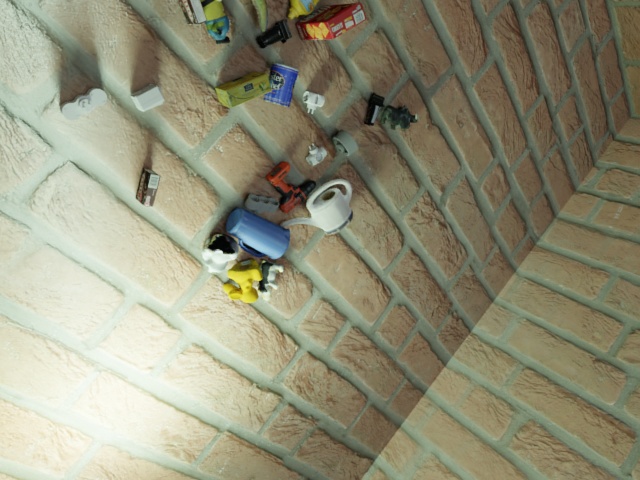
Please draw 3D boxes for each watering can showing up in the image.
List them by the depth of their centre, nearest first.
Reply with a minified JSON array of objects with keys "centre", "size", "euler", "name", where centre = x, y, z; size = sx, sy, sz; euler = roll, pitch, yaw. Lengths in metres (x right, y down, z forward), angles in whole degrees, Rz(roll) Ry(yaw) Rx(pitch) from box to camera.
[{"centre":[0.007,-0.110,2.180],"size":[0.349,0.105,0.220],"euler":[-39,126,-6],"name":"watering can"}]

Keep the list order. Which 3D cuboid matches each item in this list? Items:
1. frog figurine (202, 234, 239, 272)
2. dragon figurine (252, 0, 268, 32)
[{"centre":[-0.380,0.054,1.964],"size":[0.138,0.125,0.156],"euler":[-6,149,-15],"name":"frog figurine"},{"centre":[-0.266,-0.909,1.682],"size":[0.243,0.123,0.405],"euler":[2,105,-19],"name":"dragon figurine"}]
